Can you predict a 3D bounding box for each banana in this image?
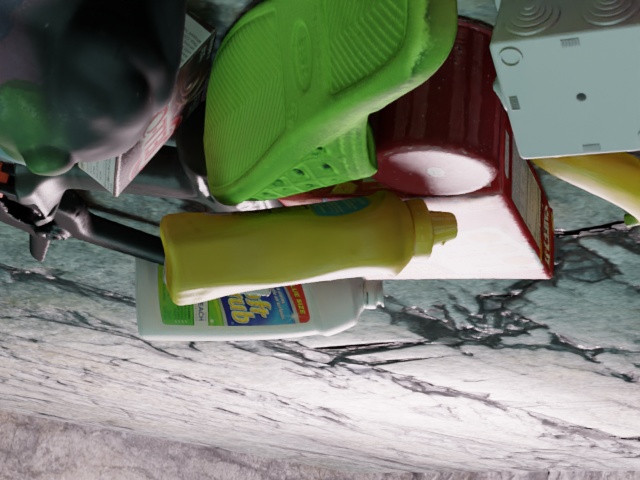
[{"bbox_3d":[0.228,-0.036,0.805,0.070,0.037,0.197,-8,158,36],"label":"banana"}]

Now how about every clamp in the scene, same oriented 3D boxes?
[{"bbox_3d":[-0.256,-0.018,1.009,0.165,0.036,0.209,-3,159,27],"label":"clamp"}]

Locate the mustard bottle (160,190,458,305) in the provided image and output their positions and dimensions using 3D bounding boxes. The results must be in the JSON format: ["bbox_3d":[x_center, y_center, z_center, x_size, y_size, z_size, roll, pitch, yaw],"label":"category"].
[{"bbox_3d":[-0.004,0.001,0.688,0.191,0.058,0.096,-7,-177,-10],"label":"mustard bottle"}]

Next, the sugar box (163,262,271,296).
[{"bbox_3d":[-0.090,0.019,0.974,0.093,0.048,0.176,6,-175,-3],"label":"sugar box"}]

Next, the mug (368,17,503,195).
[{"bbox_3d":[0.061,-0.076,0.654,0.093,0.081,0.117,21,157,-41],"label":"mug"}]

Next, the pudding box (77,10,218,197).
[{"bbox_3d":[-0.109,-0.085,0.657,0.039,0.090,0.114,36,160,2],"label":"pudding box"}]

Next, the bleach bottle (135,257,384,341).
[{"bbox_3d":[-0.060,0.051,1.100,0.251,0.102,0.068,-3,176,5],"label":"bleach bottle"}]

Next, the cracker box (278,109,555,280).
[{"bbox_3d":[0.081,-0.029,0.817,0.164,0.072,0.213,-1,163,21],"label":"cracker box"}]
